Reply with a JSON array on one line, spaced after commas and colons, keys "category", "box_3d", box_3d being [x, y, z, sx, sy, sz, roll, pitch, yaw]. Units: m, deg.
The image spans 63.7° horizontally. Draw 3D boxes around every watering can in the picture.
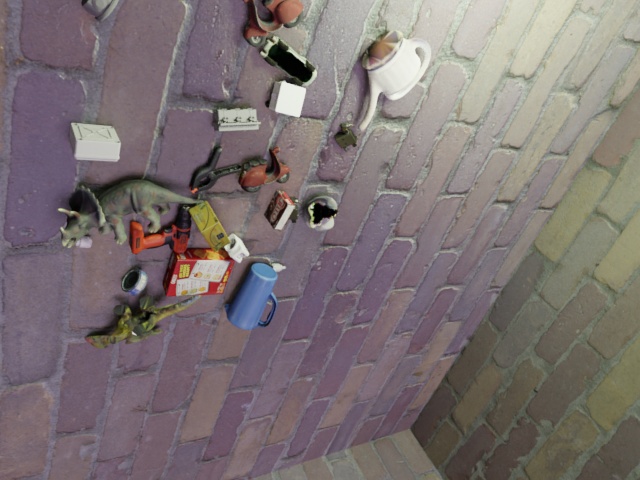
[{"category": "watering can", "box_3d": [0.211, -0.523, 1.659, 0.346, 0.106, 0.221, -45, 137, 8]}]

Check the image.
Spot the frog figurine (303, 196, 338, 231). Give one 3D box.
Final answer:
[{"category": "frog figurine", "box_3d": [0.006, -0.097, 1.921, 0.137, 0.123, 0.159, -49, 175, 1]}]

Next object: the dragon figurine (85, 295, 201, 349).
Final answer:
[{"category": "dragon figurine", "box_3d": [-0.613, 0.294, 1.808, 0.412, 0.124, 0.238, -15, 161, -16]}]
